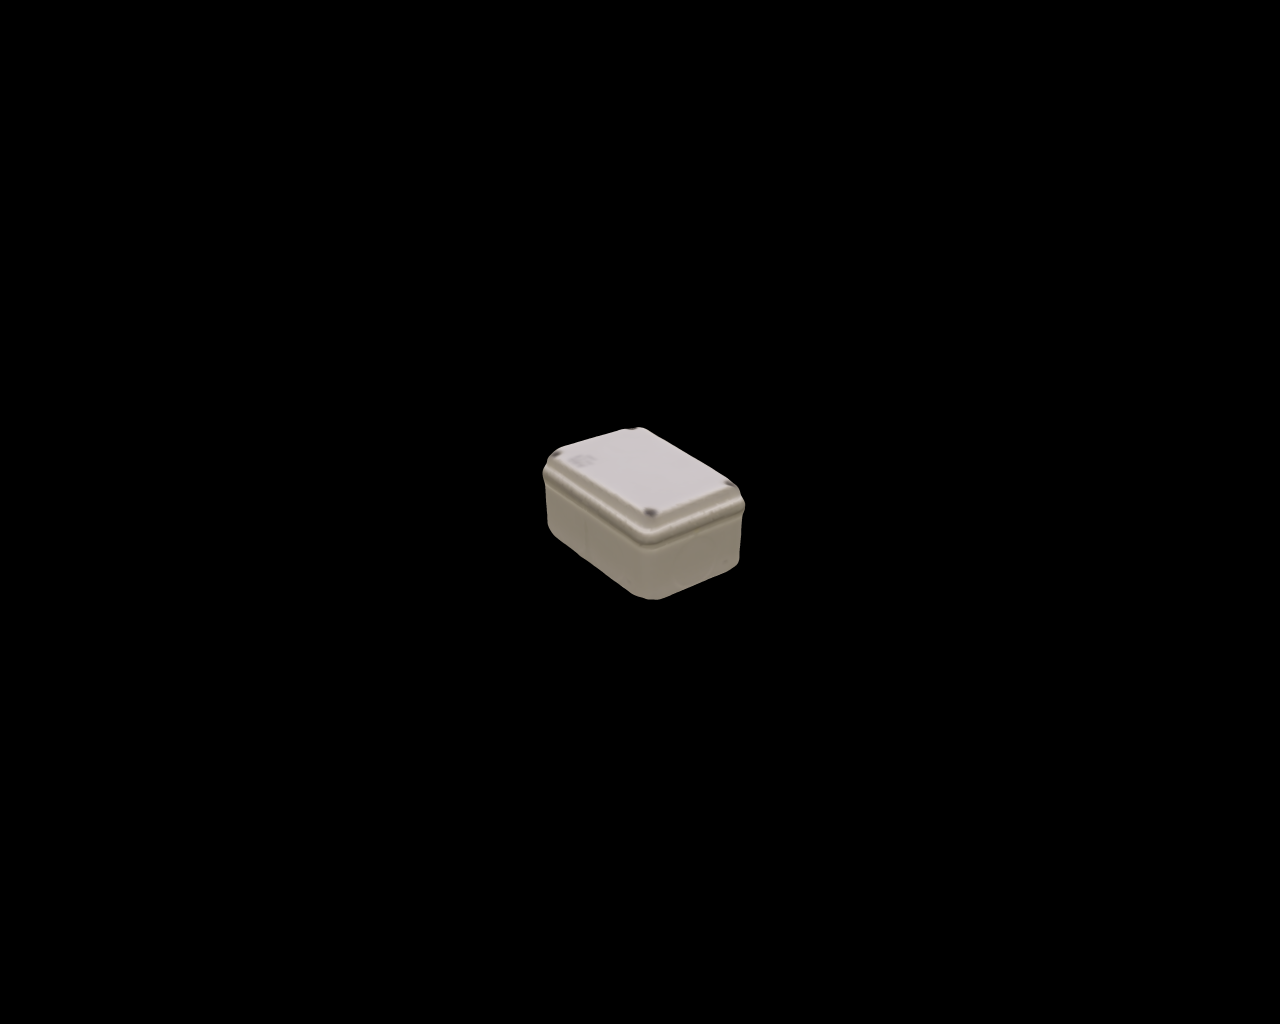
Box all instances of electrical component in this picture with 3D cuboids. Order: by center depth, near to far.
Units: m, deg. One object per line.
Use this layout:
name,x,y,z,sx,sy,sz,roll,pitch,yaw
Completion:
electrical component,0.001,-0.003,0.650,0.078,0.057,0.113,-20,35,-31
